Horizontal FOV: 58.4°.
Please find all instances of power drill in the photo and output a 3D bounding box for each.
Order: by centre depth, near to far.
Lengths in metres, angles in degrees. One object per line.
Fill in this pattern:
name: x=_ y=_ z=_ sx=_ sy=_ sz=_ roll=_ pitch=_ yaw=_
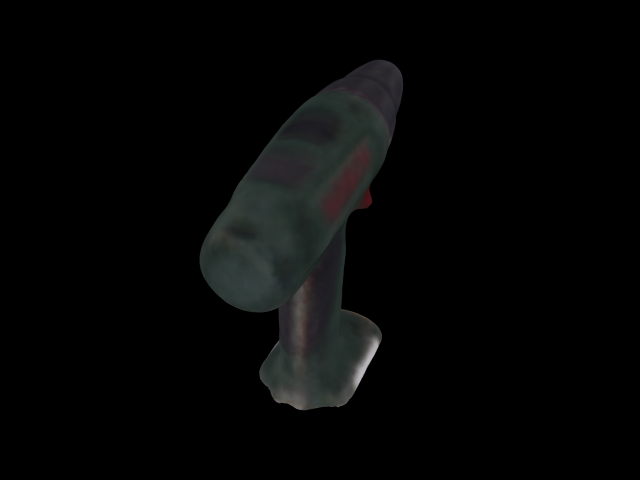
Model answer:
power drill: x=0.004 y=0.001 z=0.400 sx=0.075 sy=0.208 sz=0.230 roll=12 pitch=33 yaw=20
